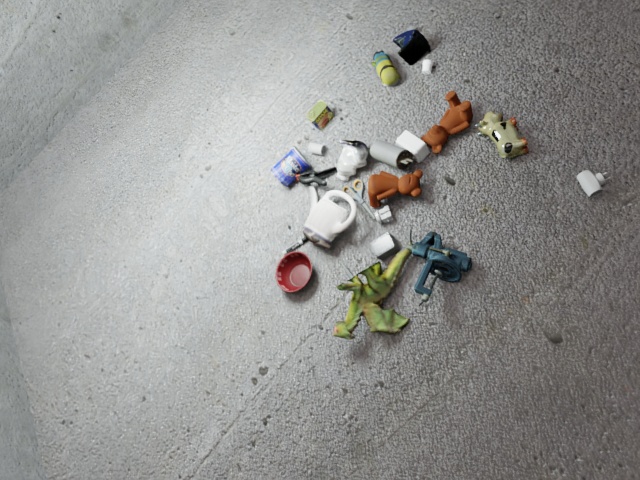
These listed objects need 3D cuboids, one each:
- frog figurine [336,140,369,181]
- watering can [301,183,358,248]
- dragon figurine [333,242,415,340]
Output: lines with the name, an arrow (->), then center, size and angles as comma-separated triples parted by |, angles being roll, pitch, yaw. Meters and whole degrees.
frog figurine -> 0.126, -0.309, 2.019 | 0.138, 0.124, 0.157 | 17, 113, 43
watering can -> 0.006, -0.100, 1.983 | 0.351, 0.102, 0.225 | 30, 85, 49
dragon figurine -> 0.210, 0.198, 1.736 | 0.410, 0.121, 0.245 | -29, 77, -1
